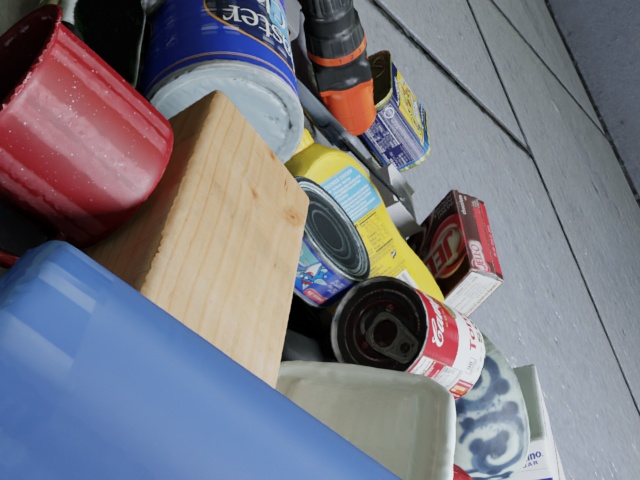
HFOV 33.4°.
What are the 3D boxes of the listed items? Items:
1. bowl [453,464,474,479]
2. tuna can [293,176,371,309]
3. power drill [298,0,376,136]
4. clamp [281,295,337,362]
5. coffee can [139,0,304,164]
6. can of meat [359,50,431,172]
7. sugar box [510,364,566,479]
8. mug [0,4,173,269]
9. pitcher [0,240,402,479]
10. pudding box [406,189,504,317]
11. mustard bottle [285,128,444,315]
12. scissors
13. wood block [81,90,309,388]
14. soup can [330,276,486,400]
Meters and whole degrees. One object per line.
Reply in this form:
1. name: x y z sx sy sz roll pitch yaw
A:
1. bowl: 0.067 0.190 0.638 0.161 0.055 0.162 27 50 -37
2. tuna can: -0.005 0.001 0.703 0.086 0.034 0.086 44 24 -26
3. power drill: 0.005 -0.214 0.967 0.184 0.057 0.187 76 4 -52
4. clamp: -0.004 0.077 0.694 0.210 0.036 0.164 53 22 -15
5. coffee can: -0.068 -0.119 0.699 0.102 0.103 0.140 40 30 -42
6. can of meat: 0.067 -0.126 1.066 0.084 0.058 0.102 50 25 -30
7. sugar box: 0.178 0.199 0.876 0.093 0.048 0.176 -80 152 -59
8. mug: -0.128 -0.039 0.496 0.081 0.093 0.117 42 54 -31
9. pitcher: -0.044 0.122 0.388 0.242 0.145 0.149 40 48 -10
10. pudding box: 0.097 0.029 0.869 0.039 0.114 0.090 18 41 -22
11. mustard bottle: 0.012 -0.008 0.791 0.096 0.058 0.191 -36 96 -40
12. scissors: 0.022 -0.078 0.876 0.202 0.016 0.096 50 2 31
13. wood block: -0.075 0.022 0.537 0.090 0.091 0.206 51 25 -24
14. soup can: 0.060 0.068 0.703 0.102 0.069 0.068 28 40 -56
